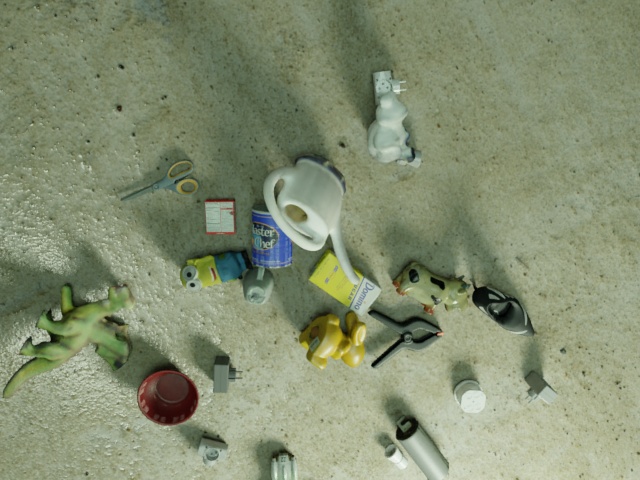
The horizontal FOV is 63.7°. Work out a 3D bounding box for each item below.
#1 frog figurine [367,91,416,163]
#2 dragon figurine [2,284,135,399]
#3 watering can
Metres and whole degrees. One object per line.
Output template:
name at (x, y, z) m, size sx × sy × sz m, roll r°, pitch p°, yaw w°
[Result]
frog figurine at (0.155, -0.264, 1.211) m, size 0.122 × 0.140 × 0.156 m, roll -4°, pitch -35°, yaw 28°
dragon figurine at (-0.608, 0.269, 1.313) m, size 0.241 × 0.407 × 0.124 m, roll 28°, pitch 11°, yaw -17°
watering can at (0.004, -0.062, 1.236) m, size 0.103 × 0.229 × 0.343 m, roll -17°, pitch -49°, yaw 44°
